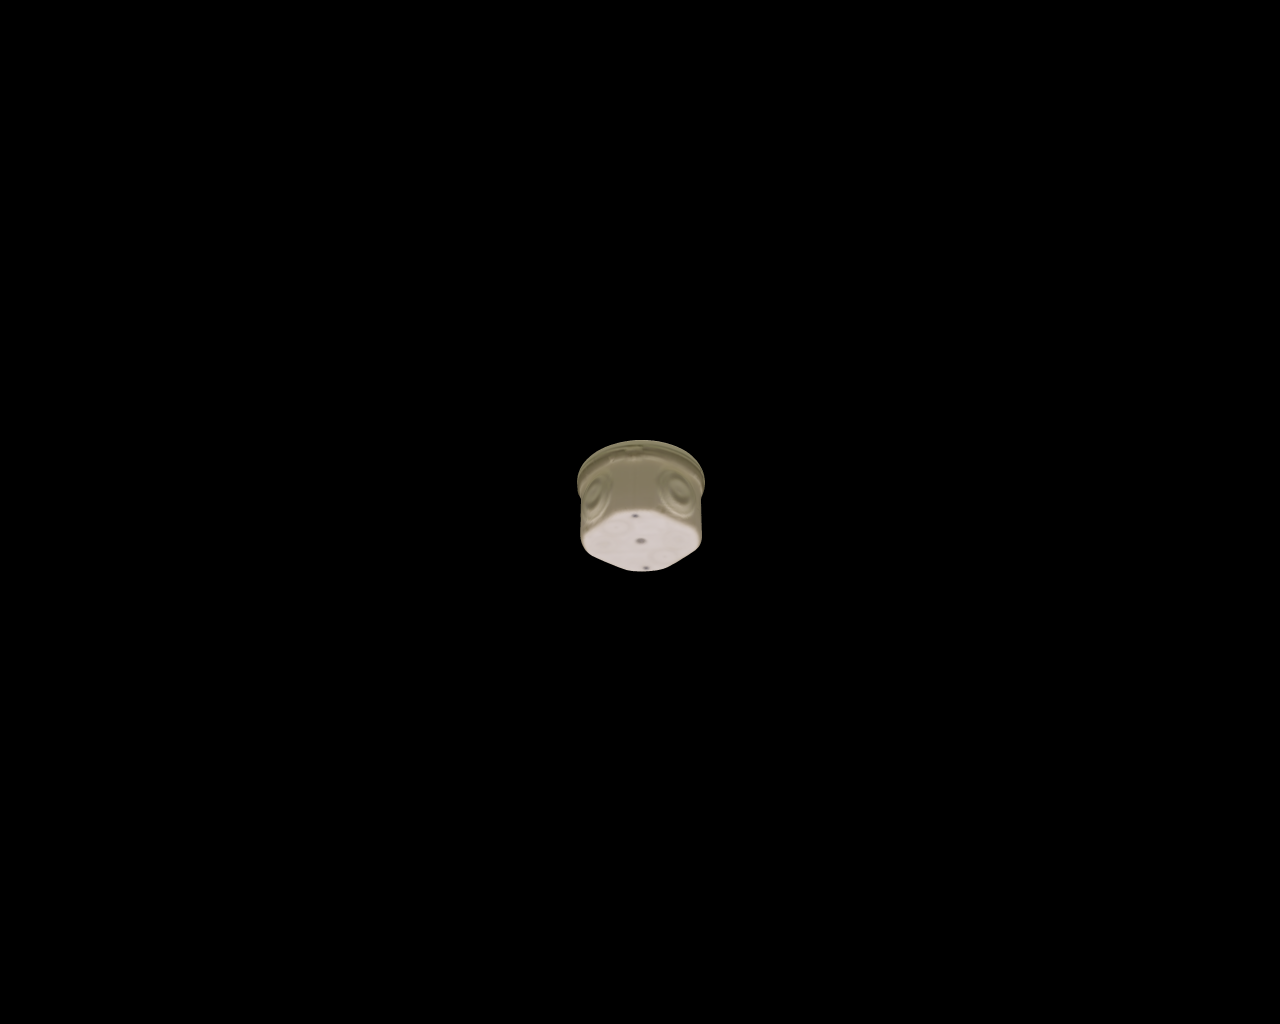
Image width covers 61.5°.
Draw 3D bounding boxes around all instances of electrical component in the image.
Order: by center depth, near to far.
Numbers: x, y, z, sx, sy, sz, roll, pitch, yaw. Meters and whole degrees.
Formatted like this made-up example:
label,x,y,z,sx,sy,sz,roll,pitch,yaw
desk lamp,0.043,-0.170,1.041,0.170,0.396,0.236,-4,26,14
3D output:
label,x,y,z,sx,sy,sz,roll,pitch,yaw
electrical component,0.001,-0.003,0.650,0.080,0.051,0.080,0,-34,0
